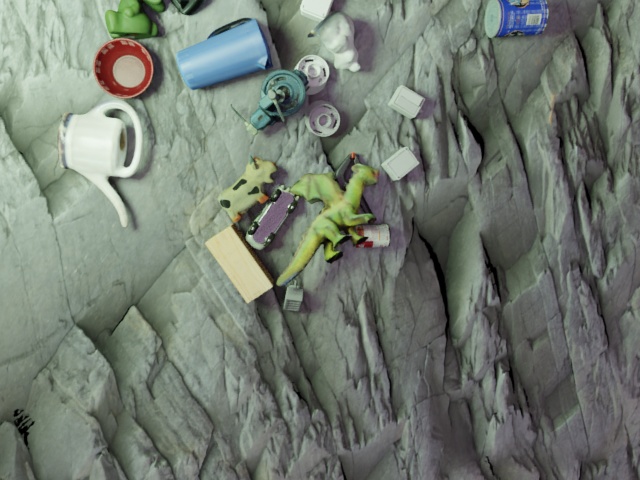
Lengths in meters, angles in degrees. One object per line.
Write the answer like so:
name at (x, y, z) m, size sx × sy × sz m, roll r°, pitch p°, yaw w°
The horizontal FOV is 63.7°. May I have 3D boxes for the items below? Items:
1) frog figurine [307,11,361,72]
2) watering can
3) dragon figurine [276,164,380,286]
frog figurine at (0.063, -0.536, 1.404) m, size 0.159 × 0.139 × 0.121 m, roll 44°, pitch 109°, yaw -6°
watering can at (-0.602, -0.215, 1.407) m, size 0.224 × 0.104 × 0.346 m, roll 8°, pitch 96°, yaw -4°
dragon figurine at (0.004, -0.072, 1.433) m, size 0.411 × 0.120 × 0.246 m, roll -31°, pitch 71°, yaw -2°
